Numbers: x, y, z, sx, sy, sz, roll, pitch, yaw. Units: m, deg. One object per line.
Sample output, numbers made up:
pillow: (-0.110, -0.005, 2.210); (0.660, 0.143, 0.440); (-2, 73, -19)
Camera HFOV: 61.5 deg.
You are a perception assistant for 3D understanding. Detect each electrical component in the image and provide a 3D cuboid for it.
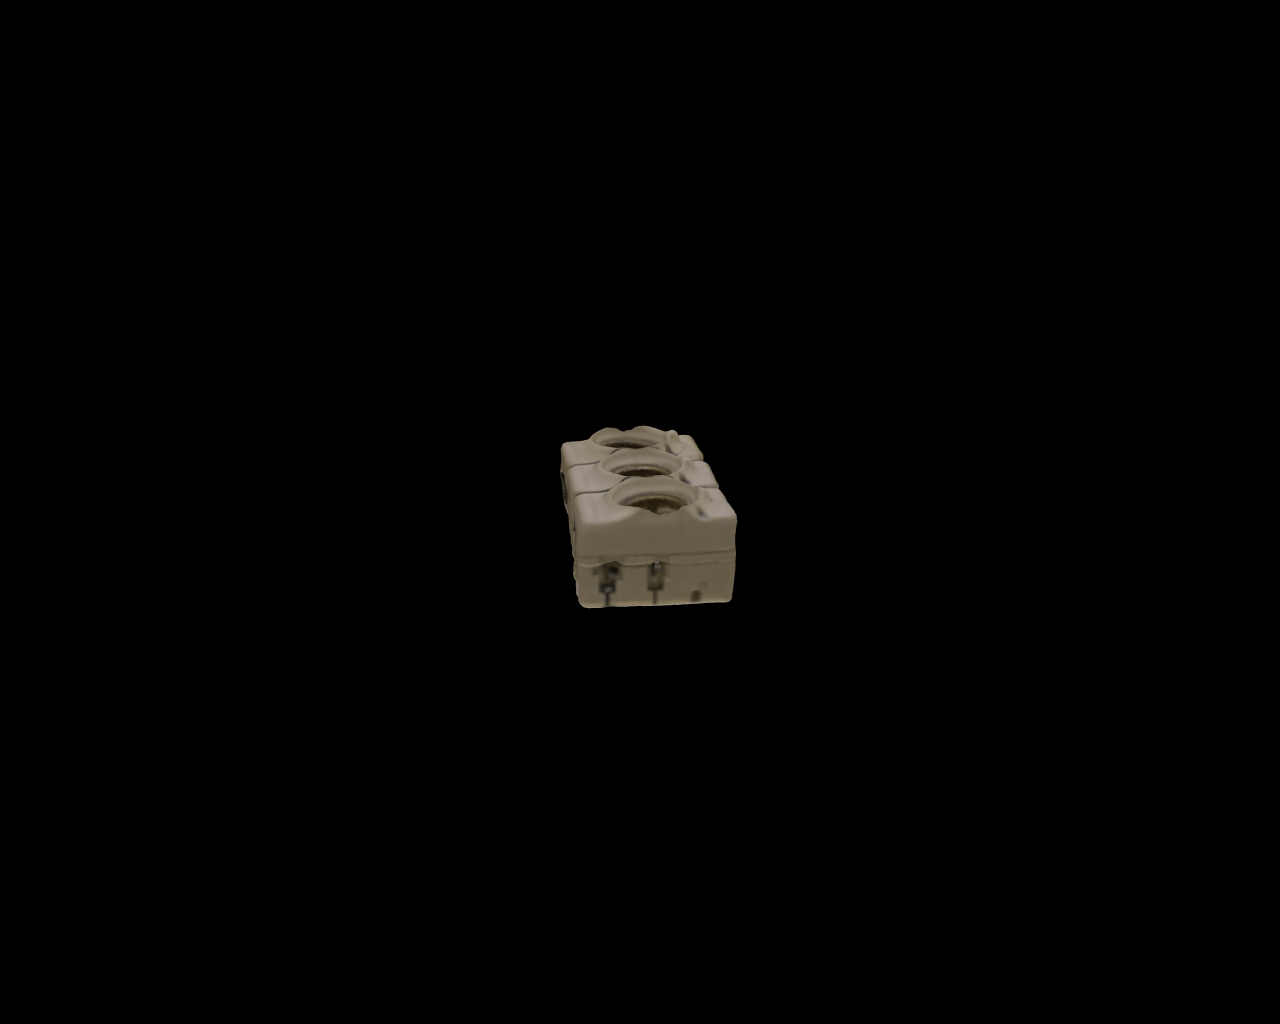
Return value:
electrical component: (0.001, -0.003, 0.650); (0.089, 0.061, 0.150); (-3, 22, -7)
